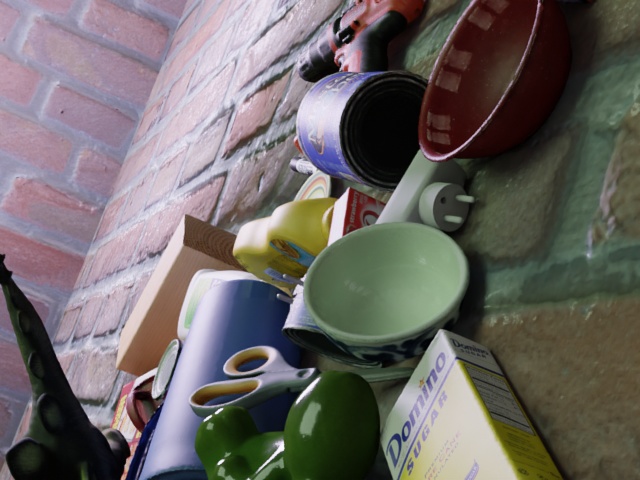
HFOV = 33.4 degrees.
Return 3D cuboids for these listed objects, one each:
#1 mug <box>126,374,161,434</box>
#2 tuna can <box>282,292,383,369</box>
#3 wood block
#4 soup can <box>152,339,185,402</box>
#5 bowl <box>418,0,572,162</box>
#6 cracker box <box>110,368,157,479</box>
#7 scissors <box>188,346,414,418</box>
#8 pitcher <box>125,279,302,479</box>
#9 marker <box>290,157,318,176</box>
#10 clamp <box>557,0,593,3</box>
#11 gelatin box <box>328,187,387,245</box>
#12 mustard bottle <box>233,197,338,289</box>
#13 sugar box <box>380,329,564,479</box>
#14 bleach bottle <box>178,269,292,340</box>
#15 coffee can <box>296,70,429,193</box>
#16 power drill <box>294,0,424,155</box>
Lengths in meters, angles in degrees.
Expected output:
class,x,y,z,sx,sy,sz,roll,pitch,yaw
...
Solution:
class,x,y,z,sx,sy,sz,roll,pitch,yaw
mug,-0.161,0.195,1.152,0.093,0.117,0.081,-38,52,19
tuna can,0.015,0.073,0.857,0.086,0.086,0.033,-22,45,66
wood block,-0.183,0.083,1.405,0.206,0.090,0.090,-59,18,23
soup can,-0.114,0.150,1.105,0.069,0.102,0.068,-55,22,34
bowl,0.138,-0.122,0.795,0.162,0.055,0.162,-55,21,33
cracker box,-0.210,0.250,1.311,0.214,0.072,0.164,-34,36,61
scissors,-0.012,0.104,0.868,0.202,0.016,0.096,-15,23,18
pitcher,-0.090,0.157,0.978,0.242,0.149,0.145,-81,4,-47
marker,-0.012,-0.084,1.238,0.020,0.020,0.121,-67,18,0
clamp,0.193,-0.260,0.836,0.165,0.036,0.210,-55,23,31
gelatin box,0.044,0.010,0.870,0.030,0.073,0.089,-46,27,48
mustard bottle,-0.006,0.001,0.989,0.192,0.096,0.058,-24,44,64
sugar box,0.087,0.135,0.640,0.093,0.048,0.176,-62,19,16
bleach bottle,-0.087,0.074,1.190,0.251,0.068,0.102,-15,55,65
coffee can,0.045,-0.100,0.955,0.103,0.102,0.140,-66,18,1
power drill,0.026,-0.171,1.126,0.185,0.057,0.187,-31,38,44
